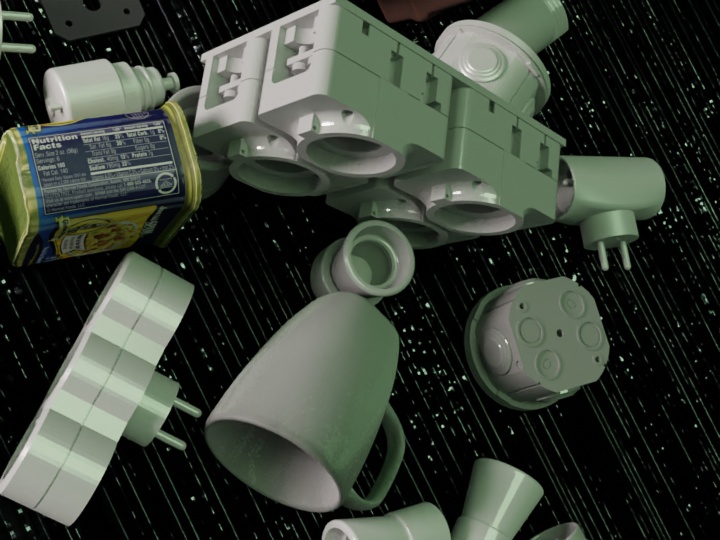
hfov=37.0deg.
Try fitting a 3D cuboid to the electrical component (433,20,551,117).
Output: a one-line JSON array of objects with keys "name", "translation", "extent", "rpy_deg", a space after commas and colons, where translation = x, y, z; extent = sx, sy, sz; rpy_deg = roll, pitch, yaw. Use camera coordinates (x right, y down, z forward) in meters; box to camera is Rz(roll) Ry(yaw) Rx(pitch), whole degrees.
[{"name": "electrical component", "translation": [0.076, -0.114, 0.683], "extent": [0.080, 0.080, 0.051], "rpy_deg": [39, 67, -11]}]

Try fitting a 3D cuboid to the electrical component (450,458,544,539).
[{"name": "electrical component", "translation": [0.074, 0.148, 0.625], "extent": [0.044, 0.044, 0.065], "rpy_deg": [34, 67, -13]}]

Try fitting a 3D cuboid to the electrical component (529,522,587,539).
[{"name": "electrical component", "translation": [0.114, 0.200, 0.625], "extent": [0.079, 0.044, 0.077], "rpy_deg": [-27, 88, -30]}]

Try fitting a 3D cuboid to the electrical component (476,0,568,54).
[{"name": "electrical component", "translation": [0.110, -0.166, 0.736], "extent": [0.081, 0.043, 0.043], "rpy_deg": [-39, 93, -30]}]

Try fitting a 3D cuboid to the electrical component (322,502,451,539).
[{"name": "electrical component", "translation": [0.017, 0.152, 0.596], "extent": [0.065, 0.044, 0.044], "rpy_deg": [-9, 79, -33]}]

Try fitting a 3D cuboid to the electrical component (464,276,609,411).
[{"name": "electrical component", "translation": [0.110, 0.044, 0.667], "extent": [0.080, 0.051, 0.080], "rpy_deg": [8, 71, -24]}]

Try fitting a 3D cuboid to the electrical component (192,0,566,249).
[{"name": "electrical component", "translation": [0.014, -0.067, 0.591], "extent": [0.186, 0.105, 0.060], "rpy_deg": [22, 67, -40]}]

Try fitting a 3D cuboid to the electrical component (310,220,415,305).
[{"name": "electrical component", "translation": [0.000, 0.000, 0.624], "extent": [0.045, 0.055, 0.045], "rpy_deg": [8, 72, -24]}]

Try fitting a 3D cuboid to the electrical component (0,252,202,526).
[{"name": "electrical component", "translation": [-0.117, 0.066, 0.549], "extent": [0.074, 0.052, 0.138], "rpy_deg": [30, 64, -15]}]

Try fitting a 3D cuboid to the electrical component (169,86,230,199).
[{"name": "electrical component", "translation": [-0.093, -0.072, 0.606], "extent": [0.055, 0.047, 0.055], "rpy_deg": [8, 72, -24]}]

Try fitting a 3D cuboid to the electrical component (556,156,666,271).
[{"name": "electrical component", "translation": [0.165, -0.038, 0.724], "extent": [0.077, 0.043, 0.079], "rpy_deg": [-2, 76, -26]}]

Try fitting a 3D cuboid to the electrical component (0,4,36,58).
[{"name": "electrical component", "translation": [-0.212, -0.127, 0.567], "extent": [0.079, 0.043, 0.077], "rpy_deg": [-2, 75, -26]}]

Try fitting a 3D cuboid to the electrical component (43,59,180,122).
[{"name": "electrical component", "translation": [-0.138, -0.097, 0.595], "extent": [0.078, 0.040, 0.040], "rpy_deg": [-18, 83, -29]}]
